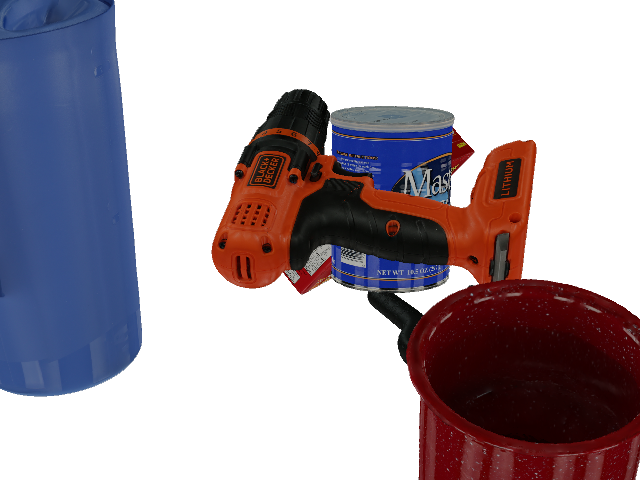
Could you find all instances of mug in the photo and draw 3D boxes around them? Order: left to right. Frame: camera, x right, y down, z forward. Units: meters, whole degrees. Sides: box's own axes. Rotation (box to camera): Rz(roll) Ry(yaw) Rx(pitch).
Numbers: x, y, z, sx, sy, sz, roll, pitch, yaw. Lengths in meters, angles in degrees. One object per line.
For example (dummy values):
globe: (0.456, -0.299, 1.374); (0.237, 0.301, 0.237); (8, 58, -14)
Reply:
mug: (0.090, 0.075, 0.401); (0.117, 0.081, 0.093); (5, 36, 10)

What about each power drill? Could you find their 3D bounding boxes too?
power drill: (0.039, -0.033, 0.674); (0.188, 0.057, 0.184); (5, 41, 11)

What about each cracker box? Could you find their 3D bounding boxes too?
cracker box: (0.058, -0.044, 1.252); (0.214, 0.072, 0.163); (-47, -13, 36)

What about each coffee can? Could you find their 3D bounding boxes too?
coffee can: (0.059, -0.037, 0.901); (0.103, 0.140, 0.103); (0, 15, 0)

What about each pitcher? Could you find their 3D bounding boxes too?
pitcher: (-0.185, -0.025, 0.659); (0.149, 0.243, 0.145); (-10, 25, -14)

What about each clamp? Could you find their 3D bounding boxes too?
clamp: (0.124, 0.090, 1.077); (0.120, 0.039, 0.171); (-8, 32, -9)
